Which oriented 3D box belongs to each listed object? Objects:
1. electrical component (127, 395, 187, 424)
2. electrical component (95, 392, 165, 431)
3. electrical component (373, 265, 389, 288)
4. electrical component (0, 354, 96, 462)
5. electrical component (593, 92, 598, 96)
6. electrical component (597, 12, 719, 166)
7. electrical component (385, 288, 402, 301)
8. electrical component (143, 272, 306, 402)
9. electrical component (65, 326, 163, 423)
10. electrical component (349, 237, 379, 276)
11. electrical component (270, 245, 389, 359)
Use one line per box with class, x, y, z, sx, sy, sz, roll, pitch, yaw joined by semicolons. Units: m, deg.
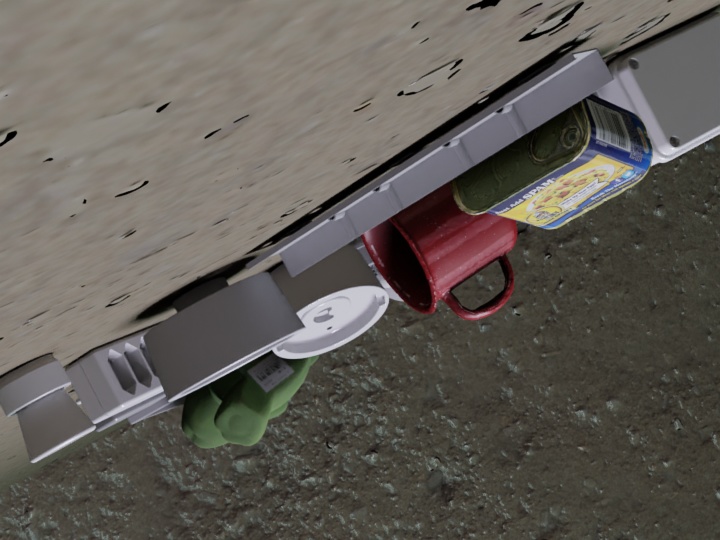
electrical component;-0.203;0.116;1.086;0.096;0.061;0.062;-30;177;21
electrical component;-0.206;0.103;0.970;0.066;0.047;0.077;-25;176;-46
electrical component;0.044;-0.024;0.986;0.059;0.053;0.095;-22;171;-34
electrical component;-0.200;0.087;0.679;0.045;0.055;0.045;-29;178;-1
electrical component;0.133;-0.099;0.730;0.065;0.044;0.044;-25;178;18
electrical component;0.224;-0.125;0.756;0.113;0.078;0.057;-27;179;-23
electrical component;0.045;-0.010;1.071;0.080;0.080;0.051;-28;-178;0
electrical component;-0.099;0.040;0.751;0.108;0.060;0.108;-28;177;-2
electrical component;-0.189;0.085;0.827;0.076;0.047;0.083;-30;176;32
electrical component;0.000;0.000;0.973;0.035;0.061;0.035;-28;177;-2
electrical component;-0.037;0.021;0.917;0.108;0.060;0.108;-22;154;-11
